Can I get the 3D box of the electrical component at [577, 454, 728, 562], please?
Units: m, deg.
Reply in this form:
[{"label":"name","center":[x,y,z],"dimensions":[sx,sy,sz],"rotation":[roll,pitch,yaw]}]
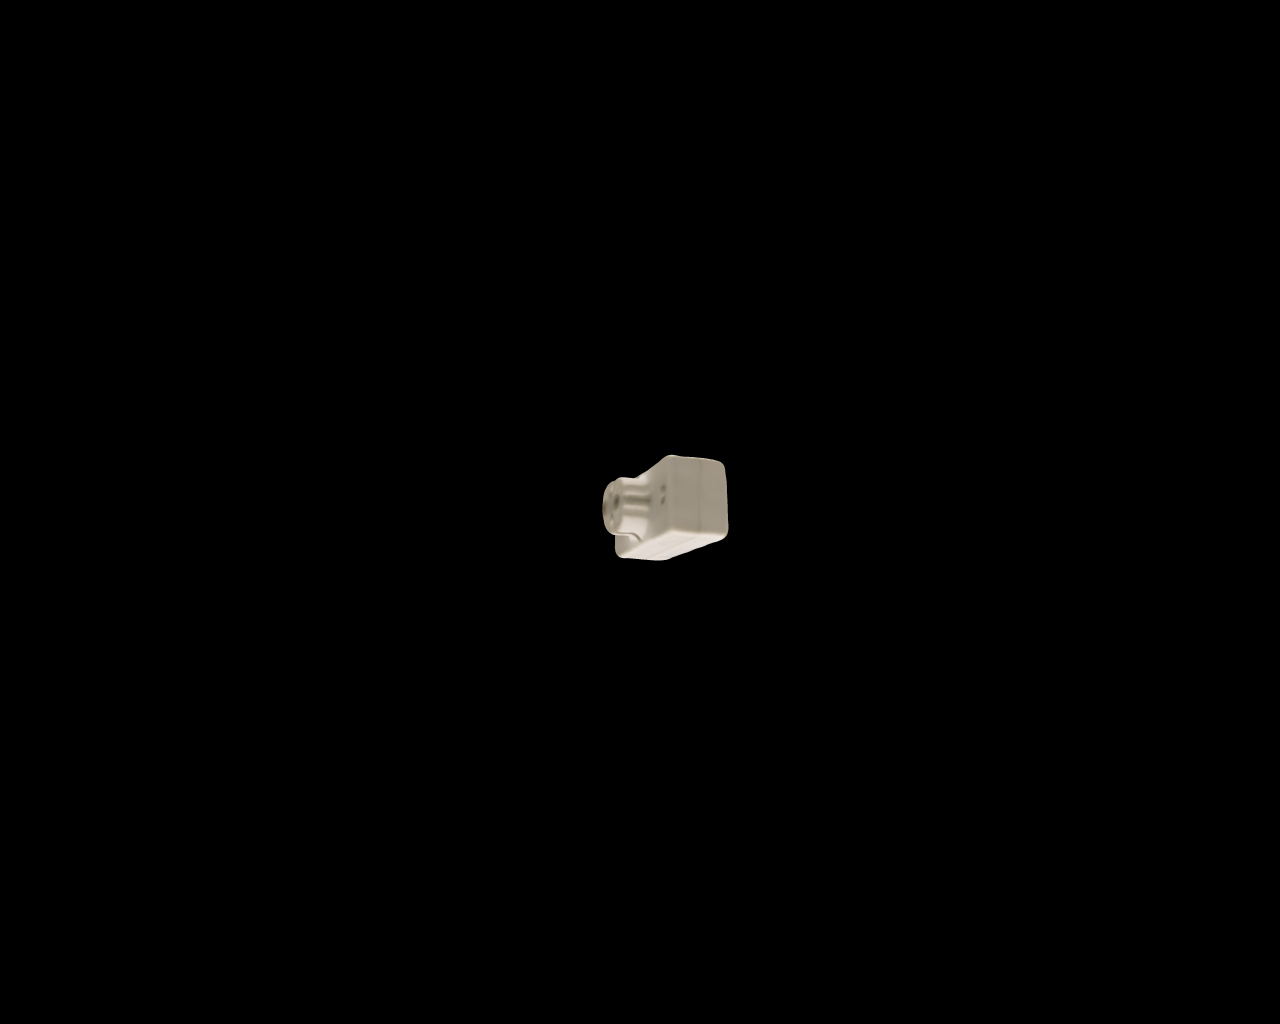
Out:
[{"label":"electrical component","center":[0.001,-0.003,0.650],"dimensions":[0.076,0.047,0.083],"rotation":[6,-15,-23]}]
